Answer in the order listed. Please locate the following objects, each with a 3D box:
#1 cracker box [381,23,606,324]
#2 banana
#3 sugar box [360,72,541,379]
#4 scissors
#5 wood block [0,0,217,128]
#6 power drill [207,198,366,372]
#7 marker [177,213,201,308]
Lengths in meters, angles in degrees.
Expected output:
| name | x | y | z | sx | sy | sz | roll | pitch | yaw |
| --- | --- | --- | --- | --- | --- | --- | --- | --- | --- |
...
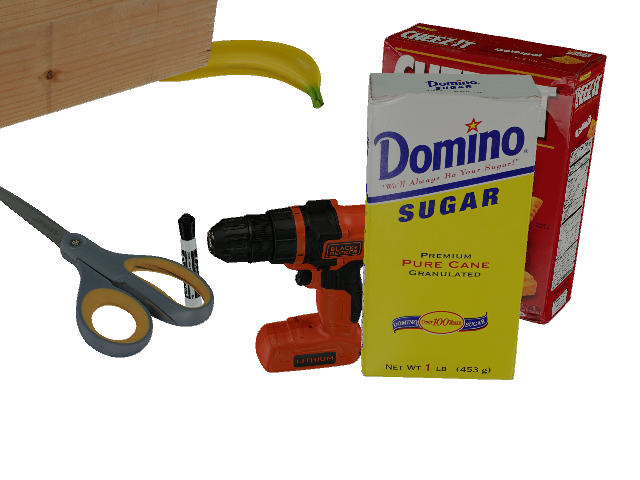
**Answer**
| name | x | y | z | sx | sy | sz | roll | pitch | yaw |
| --- | --- | --- | --- | --- | --- | --- | --- | --- | --- |
| cracker box | 0.129 | -0.054 | 0.866 | 0.164 | 0.214 | 0.072 | 16 | 29 | 27 |
| banana | -0.080 | -0.182 | 1.111 | 0.198 | 0.037 | 0.069 | 10 | 44 | 19 |
| sugar box | 0.071 | -0.005 | 0.610 | 0.093 | 0.176 | 0.048 | 0 | 27 | 2 |
| scissors | -0.167 | 0.019 | 0.705 | 0.202 | 0.016 | 0.096 | 21 | 42 | 16 |
| wood block | -0.191 | -0.171 | 0.845 | 0.205 | 0.091 | 0.090 | -24 | 54 | -36 |
| power drill | -0.017 | 0.044 | 0.998 | 0.184 | 0.188 | 0.057 | -4 | 45 | -13 |
| marker | -0.146 | 0.023 | 1.197 | 0.020 | 0.121 | 0.020 | -1 | 32 | 0 |
